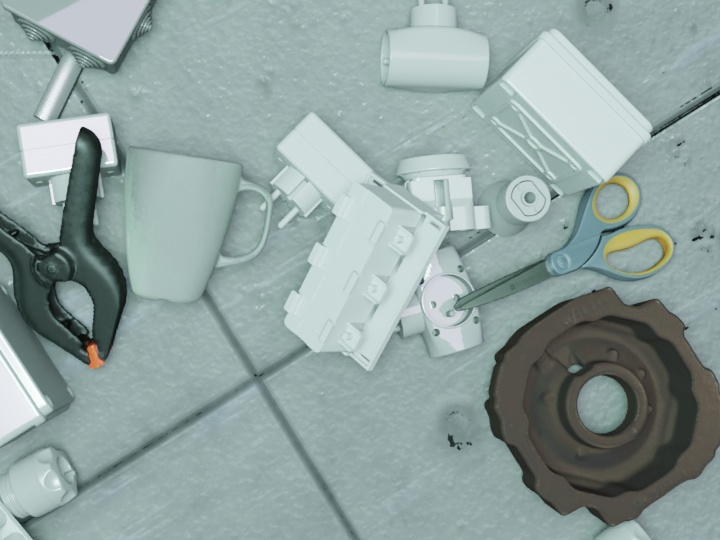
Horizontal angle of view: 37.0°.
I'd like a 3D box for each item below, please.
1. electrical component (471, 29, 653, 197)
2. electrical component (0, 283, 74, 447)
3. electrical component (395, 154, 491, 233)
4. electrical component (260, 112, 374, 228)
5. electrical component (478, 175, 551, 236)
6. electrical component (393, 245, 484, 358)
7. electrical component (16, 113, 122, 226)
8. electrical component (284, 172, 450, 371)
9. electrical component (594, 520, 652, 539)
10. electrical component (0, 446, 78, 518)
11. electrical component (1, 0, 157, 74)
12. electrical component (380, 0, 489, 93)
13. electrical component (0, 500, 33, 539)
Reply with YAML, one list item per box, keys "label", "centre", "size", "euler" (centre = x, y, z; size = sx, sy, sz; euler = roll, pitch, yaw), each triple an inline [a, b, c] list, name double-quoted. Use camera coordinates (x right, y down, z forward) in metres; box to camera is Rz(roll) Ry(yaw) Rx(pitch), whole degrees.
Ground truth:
- label: "electrical component"
  centre: [0.148, -0.114, 0.807]
  size: [0.109, 0.109, 0.056]
  euler: [44, 84, -3]
- label: "electrical component"
  centre: [-0.253, 0.064, 0.733]
  size: [0.056, 0.109, 0.108]
  euler: [-33, 91, -7]
- label: "electrical component"
  centre: [0.057, -0.056, 0.815]
  size: [0.078, 0.058, 0.057]
  euler: [-5, 90, -9]
- label: "electrical component"
  centre: [-0.041, -0.065, 0.805]
  size: [0.066, 0.047, 0.076]
  euler: [44, 81, -4]
- label: "electrical component"
  centre: [0.120, -0.051, 0.820]
  size: [0.044, 0.065, 0.044]
  euler: [1, 86, -9]
- label: "electrical component"
  centre: [0.046, 0.029, 0.813]
  size: [0.079, 0.044, 0.077]
  euler: [-17, 89, -9]
- label: "electrical component"
  centre: [-0.207, -0.068, 0.780]
  size: [0.066, 0.047, 0.076]
  euler: [-9, 88, -9]
- label: "electrical component"
  centre: [0.000, 0.000, 0.770]
  size: [0.079, 0.063, 0.121]
  euler: [39, 110, 32]
- label: "electrical component"
  centre: [0.194, 0.222, 0.823]
  size: [0.062, 0.043, 0.043]
  euler: [-35, 92, -8]
- label: "electrical component"
  centre: [-0.236, 0.155, 0.763]
  size: [0.062, 0.043, 0.043]
  euler: [-27, 90, 4]
- label: "electrical component"
  centre: [-0.196, -0.201, 0.779]
  size: [0.100, 0.048, 0.099]
  euler: [28, 82, -8]
- label: "electrical component"
  centre: [0.057, -0.180, 0.830]
  size: [0.077, 0.043, 0.079]
  euler: [1, 85, -9]
- label: "electrical component"
  centre: [-0.282, 0.211, 0.726]
  size: [0.105, 0.060, 0.186]
  euler: [-38, 92, 11]
